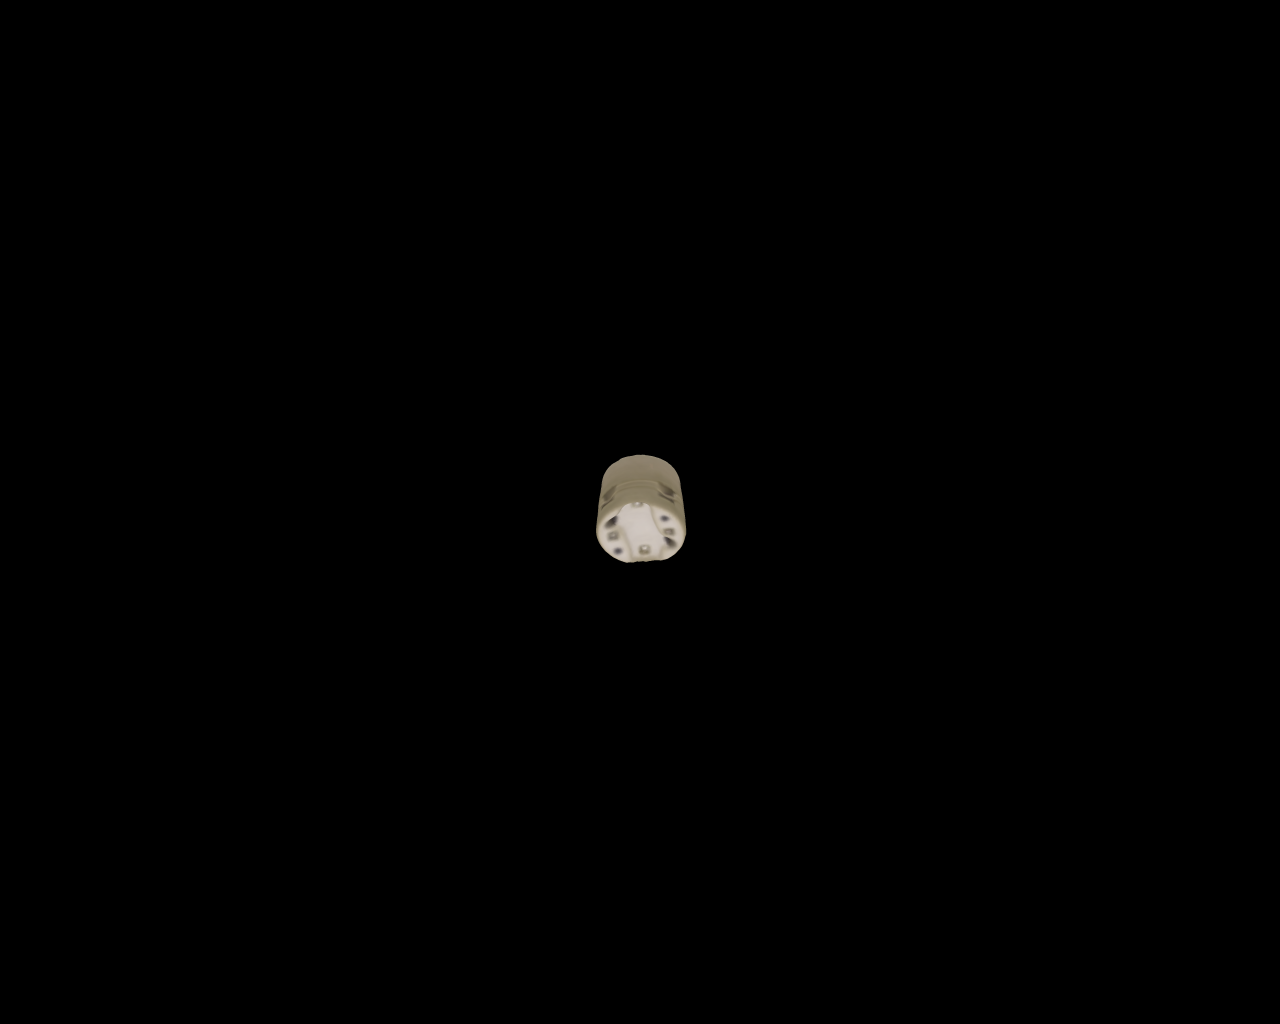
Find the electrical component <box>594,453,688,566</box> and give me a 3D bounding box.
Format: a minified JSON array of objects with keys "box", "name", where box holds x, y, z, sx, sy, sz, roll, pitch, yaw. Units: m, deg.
[{"box":[0.001,-0.003,0.650,0.055,0.047,0.055,0,-44,0],"name":"electrical component"}]
